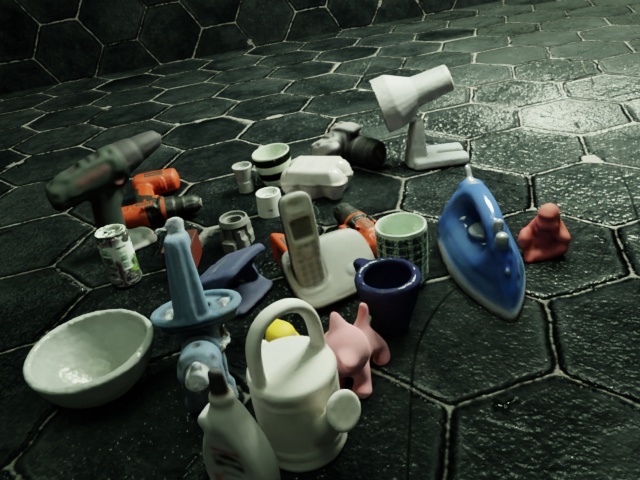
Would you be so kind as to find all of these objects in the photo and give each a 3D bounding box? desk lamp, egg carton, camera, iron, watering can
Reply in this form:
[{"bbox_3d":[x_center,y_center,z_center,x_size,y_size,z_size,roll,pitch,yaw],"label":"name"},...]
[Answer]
[{"bbox_3d":[0.218,-0.271,1.266,0.203,0.214,0.118,-8,30,1],"label":"desk lamp"},{"bbox_3d":[-0.007,-0.134,1.232,0.150,0.069,0.107,2,32,18],"label":"egg carton"},{"bbox_3d":[0.071,-0.209,1.309,0.136,0.101,0.143,20,40,39],"label":"camera"},{"bbox_3d":[0.256,-0.008,0.877,0.118,0.142,0.258,-8,30,0],"label":"iron"},{"bbox_3d":[-0.023,0.151,0.619,0.172,0.194,0.101,10,35,29],"label":"watering can"}]

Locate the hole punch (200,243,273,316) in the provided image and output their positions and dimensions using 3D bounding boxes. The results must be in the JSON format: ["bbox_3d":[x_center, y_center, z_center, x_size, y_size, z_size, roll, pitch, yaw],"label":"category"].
[{"bbox_3d":[-0.144,0.057,0.914,0.100,0.091,0.109,9,34,27],"label":"hole punch"}]

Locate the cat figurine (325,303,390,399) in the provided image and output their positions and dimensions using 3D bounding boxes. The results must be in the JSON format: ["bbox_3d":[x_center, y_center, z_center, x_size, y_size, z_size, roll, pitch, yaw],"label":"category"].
[{"bbox_3d":[0.039,0.132,0.714,0.067,0.118,0.128,6,33,23],"label":"cat figurine"}]

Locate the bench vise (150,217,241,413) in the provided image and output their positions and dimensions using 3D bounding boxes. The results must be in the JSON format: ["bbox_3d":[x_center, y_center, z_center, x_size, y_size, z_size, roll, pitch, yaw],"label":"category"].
[{"bbox_3d":[-0.150,0.091,0.728,0.122,0.220,0.206,-21,32,-21],"label":"bench vise"}]

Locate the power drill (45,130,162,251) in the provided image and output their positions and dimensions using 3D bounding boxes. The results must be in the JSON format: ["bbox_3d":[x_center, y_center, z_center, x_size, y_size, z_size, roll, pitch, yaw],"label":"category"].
[{"bbox_3d":[-0.387,-0.081,1.093,0.230,0.209,0.075,-27,35,-29],"label":"power drill"}]

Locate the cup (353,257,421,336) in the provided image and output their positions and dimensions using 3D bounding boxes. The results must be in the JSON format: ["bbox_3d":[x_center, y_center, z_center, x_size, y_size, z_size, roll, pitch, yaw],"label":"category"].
[{"bbox_3d":[0.089,0.081,0.812,0.092,0.095,0.117,-26,34,-28],"label":"cup"}]

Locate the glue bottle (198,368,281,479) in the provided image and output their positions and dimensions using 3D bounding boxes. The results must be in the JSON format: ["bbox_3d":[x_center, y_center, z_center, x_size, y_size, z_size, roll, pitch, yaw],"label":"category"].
[{"bbox_3d":[-0.090,0.195,0.580,0.078,0.173,0.037,4,32,21],"label":"glue bottle"}]

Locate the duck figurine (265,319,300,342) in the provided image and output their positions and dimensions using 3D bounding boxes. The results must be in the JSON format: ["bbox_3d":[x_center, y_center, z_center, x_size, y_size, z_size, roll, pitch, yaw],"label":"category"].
[{"bbox_3d":[-0.048,0.142,0.750,0.077,0.086,0.104,-16,31,-14],"label":"duck figurine"}]

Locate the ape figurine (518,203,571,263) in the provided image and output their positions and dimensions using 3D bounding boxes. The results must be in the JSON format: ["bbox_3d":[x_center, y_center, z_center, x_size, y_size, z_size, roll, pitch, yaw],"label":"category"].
[{"bbox_3d":[0.360,-0.015,0.914,0.077,0.092,0.076,17,38,36],"label":"ape figurine"}]

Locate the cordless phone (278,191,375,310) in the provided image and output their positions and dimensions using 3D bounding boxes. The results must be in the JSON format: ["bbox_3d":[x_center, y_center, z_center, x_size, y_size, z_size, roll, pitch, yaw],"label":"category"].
[{"bbox_3d":[0.008,0.003,0.875,0.148,0.185,0.093,-23,33,-24],"label":"cordless phone"}]

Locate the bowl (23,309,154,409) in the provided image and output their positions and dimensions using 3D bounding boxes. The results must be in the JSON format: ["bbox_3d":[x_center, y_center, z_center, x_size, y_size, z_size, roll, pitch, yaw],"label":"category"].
[{"bbox_3d":[-0.301,0.171,0.773,0.167,0.075,0.167,-6,30,4],"label":"bowl"}]
